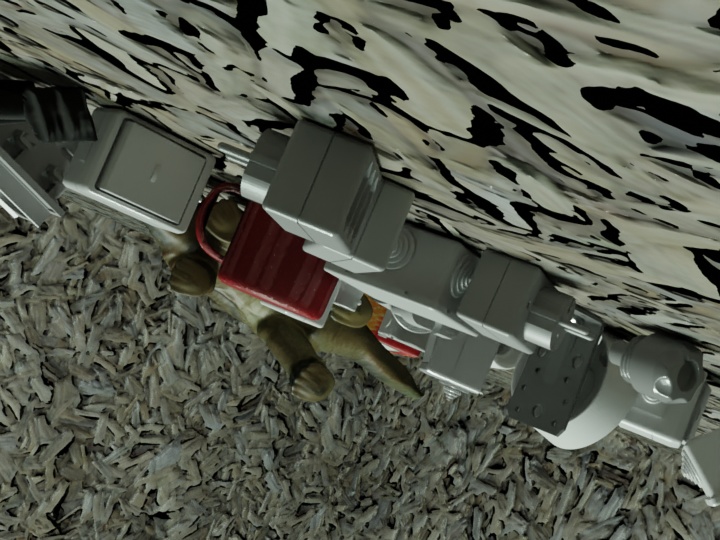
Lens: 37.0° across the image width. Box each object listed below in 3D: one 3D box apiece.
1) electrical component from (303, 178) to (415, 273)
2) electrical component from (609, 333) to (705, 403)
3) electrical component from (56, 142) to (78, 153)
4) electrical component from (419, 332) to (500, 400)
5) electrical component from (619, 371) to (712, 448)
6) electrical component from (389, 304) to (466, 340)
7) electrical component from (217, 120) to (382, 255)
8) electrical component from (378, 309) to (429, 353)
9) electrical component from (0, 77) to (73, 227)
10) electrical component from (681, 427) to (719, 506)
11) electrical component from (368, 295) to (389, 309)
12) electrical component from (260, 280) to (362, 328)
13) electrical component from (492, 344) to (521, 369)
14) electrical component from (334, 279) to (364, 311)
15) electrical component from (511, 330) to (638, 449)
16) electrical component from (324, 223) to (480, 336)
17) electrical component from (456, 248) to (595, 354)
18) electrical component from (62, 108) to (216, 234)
[{"bbox_3d":[-0.019,-0.034,0.611,0.076,0.047,0.083,23,175,-9],"label":"electrical component"},{"bbox_3d":[0.196,0.063,0.723,0.043,0.043,0.062,26,176,-36],"label":"electrical component"},{"bbox_3d":[-0.230,-0.087,0.947,0.077,0.044,0.079,19,152,38],"label":"electrical component"},{"bbox_3d":[0.089,0.068,0.962,0.061,0.096,0.061,23,175,-2],"label":"electrical component"},{"bbox_3d":[0.242,0.103,0.851,0.061,0.061,0.096,21,175,18],"label":"electrical component"},{"bbox_3d":[0.056,0.022,0.836,0.078,0.058,0.057,24,173,-20],"label":"electrical component"},{"bbox_3d":[-0.035,-0.047,0.538,0.077,0.047,0.065,22,175,8],"label":"electrical component"},{"bbox_3d":[0.078,0.060,1.142,0.096,0.061,0.062,24,175,-12],"label":"electrical component"},{"bbox_3d":[-0.285,-0.100,0.854,0.079,0.063,0.121,18,154,44],"label":"electrical component"},{"bbox_3d":[0.286,0.132,0.790,0.048,0.100,0.100,64,-171,17],"label":"electrical component"},{"bbox_3d":[0.040,0.018,0.952,0.043,0.043,0.081,20,175,29],"label":"electrical component"},{"bbox_3d":[-0.025,0.005,0.860,0.076,0.083,0.047,25,175,-32],"label":"electrical component"},{"bbox_3d":[0.130,0.068,1.041,0.055,0.055,0.047,25,171,-30],"label":"electrical component"},{"bbox_3d":[0.000,0.000,0.819,0.043,0.062,0.043,23,176,2],"label":"electrical component"},{"bbox_3d":[0.168,0.088,0.830,0.064,0.099,0.099,33,170,-35],"label":"electrical component"},{"bbox_3d":[0.038,0.001,0.731,0.100,0.048,0.100,20,175,29],"label":"electrical component"},{"bbox_3d":[0.112,0.027,0.683,0.077,0.047,0.066,22,175,25],"label":"electrical component"},{"bbox_3d":[-0.148,-0.067,0.760,0.096,0.061,0.061,26,175,-34],"label":"electrical component"}]
